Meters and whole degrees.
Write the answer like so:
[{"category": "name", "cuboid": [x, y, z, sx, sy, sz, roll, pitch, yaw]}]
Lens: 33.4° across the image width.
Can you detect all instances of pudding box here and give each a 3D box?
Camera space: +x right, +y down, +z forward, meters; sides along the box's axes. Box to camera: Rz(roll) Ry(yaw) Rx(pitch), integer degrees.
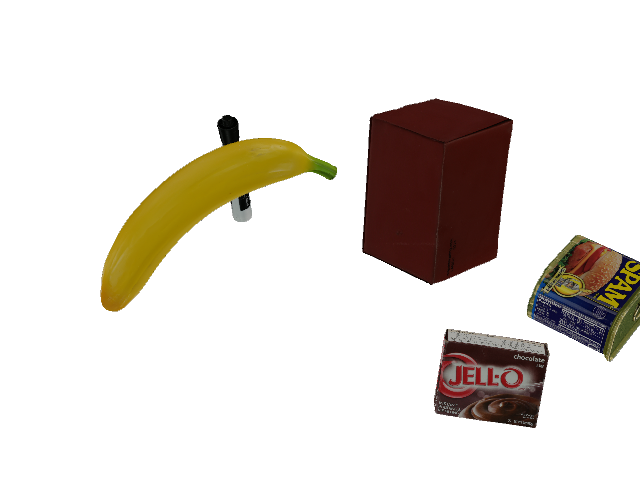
[{"category": "pudding box", "cuboid": [0.185, 0.149, 1.157, 0.113, 0.090, 0.039, 7, 23, 4]}]

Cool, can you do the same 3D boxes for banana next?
[{"category": "banana", "cuboid": [-0.086, -0.020, 0.754, 0.198, 0.069, 0.037, -30, 24, 7]}]

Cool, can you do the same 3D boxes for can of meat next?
[{"category": "can of meat", "cuboid": [0.246, 0.048, 0.958, 0.084, 0.057, 0.101, 27, 46, 27]}]

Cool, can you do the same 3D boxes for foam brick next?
[{"category": "foam brick", "cuboid": [0.058, -0.026, 0.540, 0.052, 0.078, 0.051, -19, 33, -38]}]

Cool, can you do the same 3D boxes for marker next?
[{"category": "marker", "cuboid": [-0.078, -0.065, 0.978, 0.020, 0.020, 0.121, 0, -44, 5]}]
